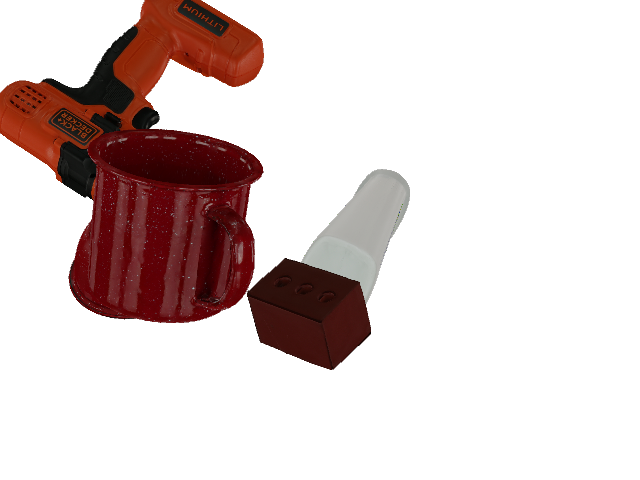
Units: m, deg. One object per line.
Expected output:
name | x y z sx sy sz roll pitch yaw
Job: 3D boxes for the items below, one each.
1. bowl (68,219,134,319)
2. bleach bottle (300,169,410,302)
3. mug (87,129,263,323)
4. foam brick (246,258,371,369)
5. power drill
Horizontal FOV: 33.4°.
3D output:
bowl | -0.171 0.002 1.030 0.162 0.055 0.162 -6 40 5
bleach bottle | 0.040 -0.003 1.037 0.068 0.103 0.250 27 26 4
mug | -0.074 -0.003 0.572 0.093 0.081 0.117 -11 30 -43
foam brick | -0.009 0.057 0.834 0.078 0.051 0.052 17 43 35
power drill | -0.123 -0.101 0.810 0.184 0.187 0.057 33 -33 8
